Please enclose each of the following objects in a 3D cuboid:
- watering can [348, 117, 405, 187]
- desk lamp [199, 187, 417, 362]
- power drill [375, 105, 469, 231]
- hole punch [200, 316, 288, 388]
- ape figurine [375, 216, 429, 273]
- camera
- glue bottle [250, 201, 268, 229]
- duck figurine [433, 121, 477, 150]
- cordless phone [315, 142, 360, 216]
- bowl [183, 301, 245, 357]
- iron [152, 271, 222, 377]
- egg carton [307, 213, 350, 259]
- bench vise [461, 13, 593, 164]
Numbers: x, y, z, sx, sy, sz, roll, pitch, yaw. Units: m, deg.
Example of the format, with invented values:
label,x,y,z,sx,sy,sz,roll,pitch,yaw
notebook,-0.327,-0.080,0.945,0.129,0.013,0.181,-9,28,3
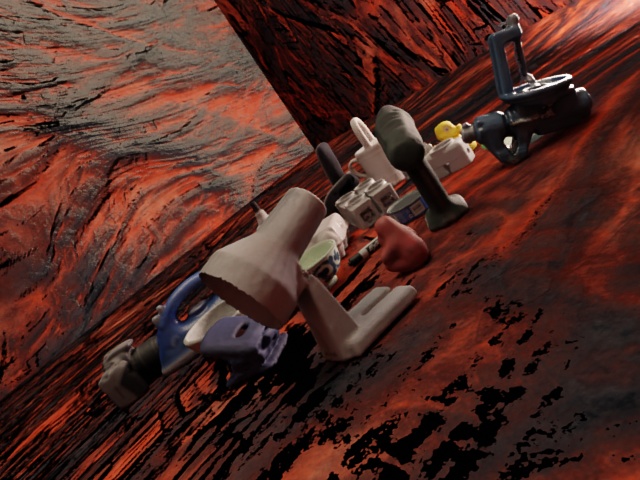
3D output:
label,x,y,z,sx,sy,sz,roll,pitch,yaw
watering can,0.145,-0.231,1.448,0.173,0.194,0.101,-35,12,1
desk lamp,-0.018,0.054,0.733,0.203,0.214,0.117,-41,14,-25
power drill,0.161,-0.127,0.964,0.075,0.208,0.229,-32,12,13
hole punch,-0.117,0.158,0.894,0.101,0.091,0.109,-30,13,22
ape figurine,0.116,0.002,0.864,0.078,0.092,0.076,-38,13,-16
camera,-0.383,0.258,1.203,0.137,0.101,0.143,-35,12,1
glue bottle,-0.117,-0.022,1.394,0.078,0.173,0.037,-35,12,0
duck figurine,0.290,-0.225,1.294,0.078,0.086,0.104,-44,15,-35
cordless phone,0.026,-0.152,1.483,0.094,0.185,0.148,-25,15,37
bowl,-0.159,0.160,1.042,0.167,0.075,0.167,-33,12,8
iron,-0.260,0.148,1.198,0.259,0.141,0.118,-39,13,-20
egg carton,0.011,0.004,1.197,0.107,0.069,0.150,-31,13,17
bench vise,0.327,-0.252,0.972,0.207,0.220,0.121,-35,12,-2
